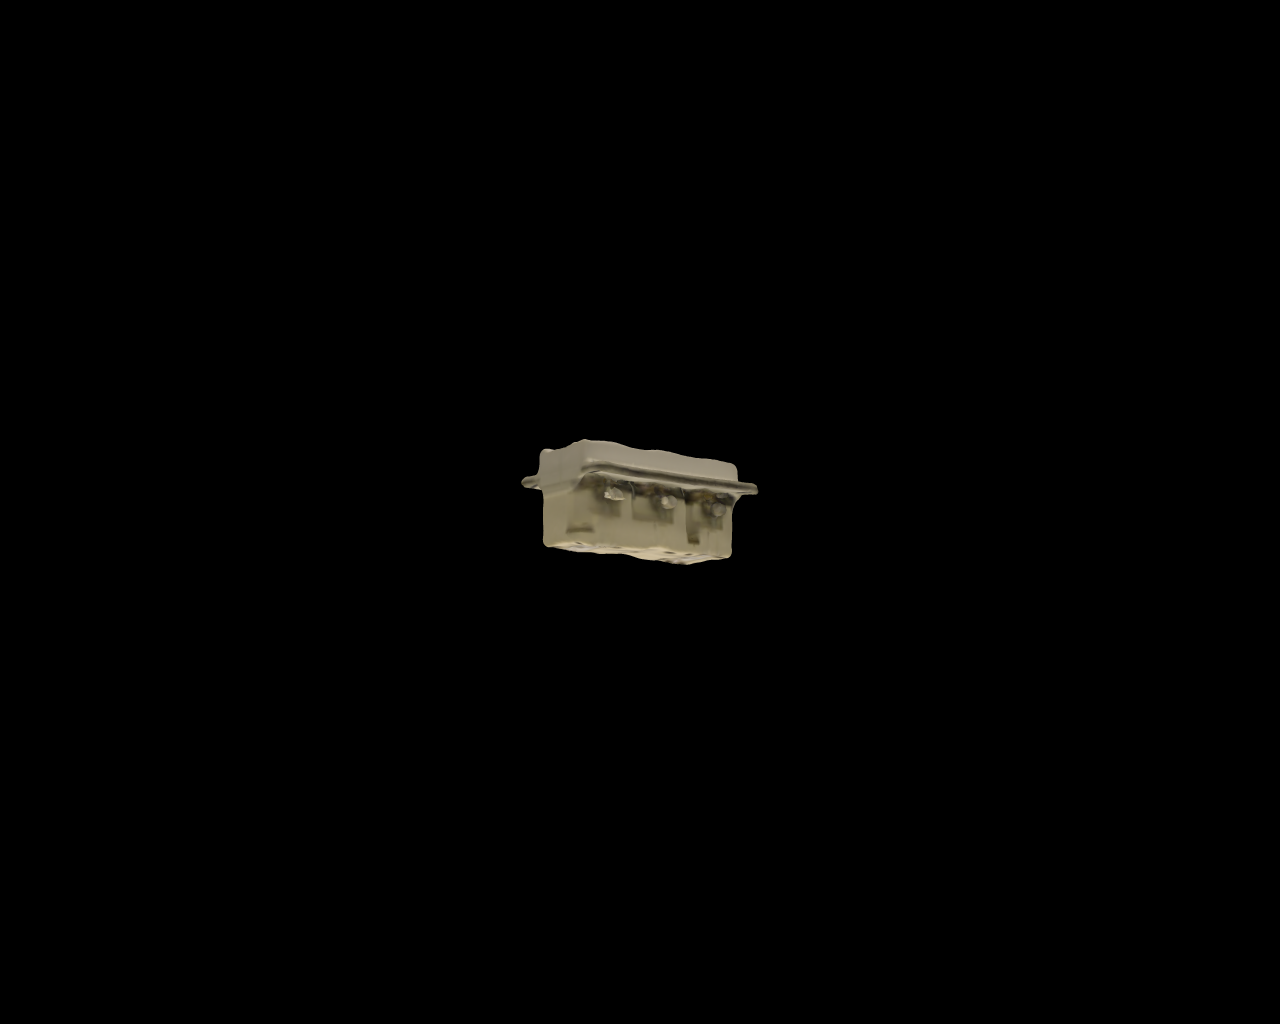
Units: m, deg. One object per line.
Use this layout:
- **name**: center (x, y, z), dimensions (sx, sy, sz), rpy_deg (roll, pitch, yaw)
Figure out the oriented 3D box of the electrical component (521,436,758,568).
- **electrical component**: center (0.001, -0.003, 0.650), dimensions (0.121, 0.063, 0.078), rpy_deg (8, -13, -39)
